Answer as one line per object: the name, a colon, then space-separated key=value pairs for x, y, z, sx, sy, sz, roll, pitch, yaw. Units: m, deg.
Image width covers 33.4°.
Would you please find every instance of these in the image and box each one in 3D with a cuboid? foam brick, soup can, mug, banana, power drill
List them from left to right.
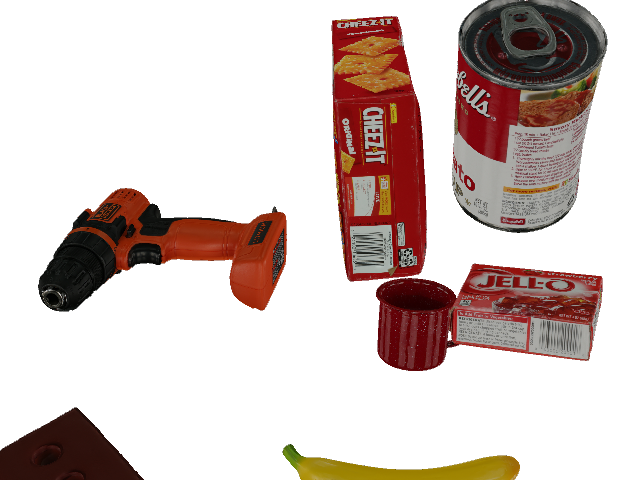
foam brick: x=-0.111 y=0.127 z=0.493 sx=0.052 sy=0.051 sz=0.078 roll=-29 pitch=43 yaw=-29
power drill: x=-0.131 y=0.013 z=0.925 sx=0.188 sy=0.057 sz=0.184 roll=8 pitch=30 yaw=9
banana: x=0.069 y=0.191 z=0.854 sx=0.197 sy=0.037 sz=0.069 roll=6 pitch=38 yaw=-6
mug: x=0.121 y=0.099 z=1.249 sx=0.117 sy=0.081 sz=0.093 roll=-1 pitch=22 yaw=-7
soup can: x=0.101 y=-0.061 z=0.530 sx=0.068 sy=0.068 sz=0.102 roll=0 pitch=-40 yaw=4

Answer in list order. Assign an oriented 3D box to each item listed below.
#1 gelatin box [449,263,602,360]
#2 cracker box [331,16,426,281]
gelatin box: x=0.134 y=0.044 z=0.694 sx=0.089 sy=0.030 sz=0.073 roll=6 pitch=23 yaw=18
cracker box: x=0.049 y=-0.088 z=0.936 sx=0.072 sy=0.164 sz=0.213 roll=-4 pitch=28 yaw=3
